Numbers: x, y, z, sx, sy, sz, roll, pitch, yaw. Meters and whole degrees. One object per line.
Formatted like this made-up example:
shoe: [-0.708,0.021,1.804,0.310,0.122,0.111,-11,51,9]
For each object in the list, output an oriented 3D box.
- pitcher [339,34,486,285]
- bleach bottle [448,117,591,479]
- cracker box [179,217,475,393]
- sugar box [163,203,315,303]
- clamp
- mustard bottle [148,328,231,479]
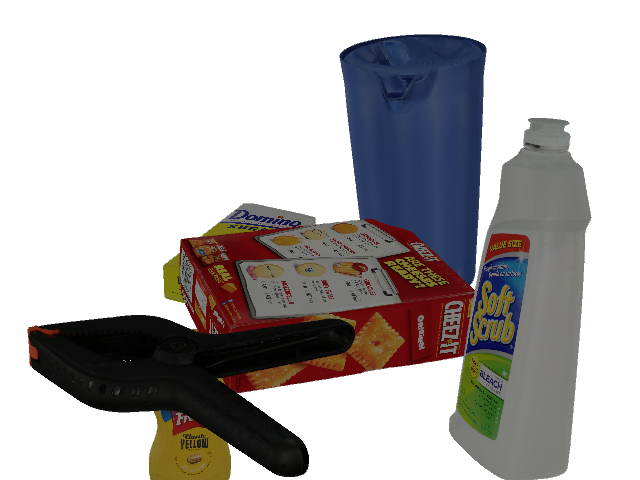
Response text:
pitcher: [0.095,-0.073,1.026,0.149,0.243,0.145,-17,27,-25]
bleach bottle: [0.146,0.038,0.763,0.068,0.251,0.103,-2,16,-19]
cracker box: [0.001,0.050,0.920,0.213,0.072,0.164,-6,27,-20]
sugar box: [-0.082,0.015,1.135,0.093,0.048,0.176,12,31,21]
clamp: [-0.083,0.078,0.684,0.210,0.036,0.164,10,23,16]
mustard bottle: [-0.150,0.196,1.252,0.096,0.192,0.058,0,16,-15]
